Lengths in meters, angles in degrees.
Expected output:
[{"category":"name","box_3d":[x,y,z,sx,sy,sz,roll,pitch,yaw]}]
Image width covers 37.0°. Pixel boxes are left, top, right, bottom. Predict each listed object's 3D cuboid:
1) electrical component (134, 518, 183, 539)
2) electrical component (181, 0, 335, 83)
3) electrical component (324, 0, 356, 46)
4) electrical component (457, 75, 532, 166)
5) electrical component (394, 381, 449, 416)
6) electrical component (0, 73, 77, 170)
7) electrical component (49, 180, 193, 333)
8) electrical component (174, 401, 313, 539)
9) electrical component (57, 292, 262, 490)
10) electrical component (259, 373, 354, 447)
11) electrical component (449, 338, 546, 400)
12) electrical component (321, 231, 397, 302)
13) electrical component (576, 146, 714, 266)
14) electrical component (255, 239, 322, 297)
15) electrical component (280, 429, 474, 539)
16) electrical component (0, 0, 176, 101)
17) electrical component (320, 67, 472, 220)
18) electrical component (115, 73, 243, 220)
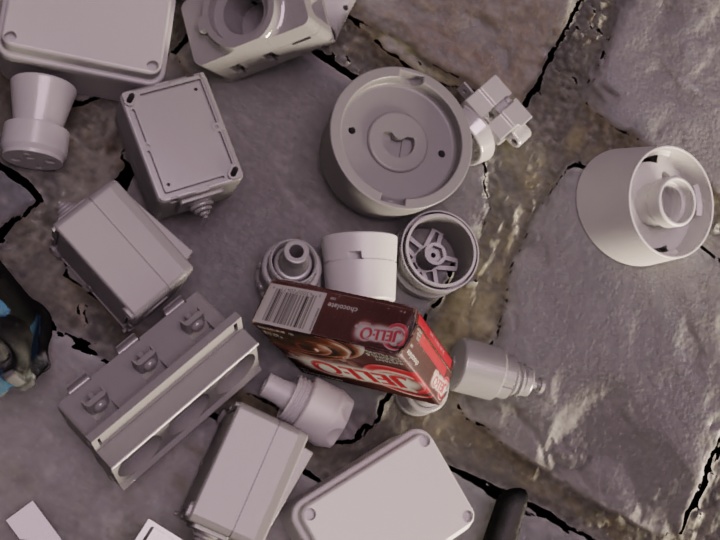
[{"category":"electrical component","box_3d":[-0.107,0.225,0.685,0.121,0.063,0.078,34,70,-7]},{"category":"electrical component","box_3d":[-0.087,-0.225,0.773,0.089,0.062,0.150,-17,82,17]},{"category":"electrical component","box_3d":[-0.039,-0.223,0.818,0.079,0.043,0.077,26,71,-10]},{"category":"electrical component","box_3d":[0.094,-0.113,0.835,0.066,0.048,0.055,48,62,-2]},{"category":"electrical component","box_3d":[0.047,0.085,0.765,0.035,0.061,0.035,4,77,-17]},{"category":"electrical component","box_3d":[-0.220,-0.101,0.734,0.045,0.045,0.055,8,76,-15]},{"category":"electrical component","box_3d":[-0.163,-0.015,0.723,0.061,0.062,0.096,-42,92,-21]},{"category":"electrical component","box_3d":[-0.078,0.144,0.713,0.061,0.062,0.096,27,71,-10]},{"category":"electrical component","box_3d":[-0.132,0.076,0.710,0.063,0.078,0.121,42,68,19]},{"category":"electrical component","box_3d":[-0.039,0.093,0.747,0.062,0.043,0.043,29,71,-8]},{"category":"electrical component","box_3d":[0.100,0.077,0.795,0.078,0.040,0.040,15,74,-13]},{"category":"electrical component","box_3d":[0.000,0.000,0.775,0.055,0.055,0.047,1,81,-17]},{"category":"electrical component","box_3d":[0.232,-0.053,0.866,0.099,0.064,0.099,2,86,-28]},{"category":"electrical component","box_3d":[-0.048,-0.002,0.754,0.048,0.062,0.048,3,69,-9]},{"category":"electrical component","box_3d":[0.012,0.168,0.738,0.113,0.057,0.078,-29,87,-21]},{"category":"electrical component","box_3d":[-0.191,-0.168,0.751,0.113,0.057,0.078,9,75,-15]},{"category":"electrical component","box_3d":[0.022,-0.089,0.798,0.108,0.060,0.108,4,77,-16]},{"category":"electrical component","box_3d":[-0.125,-0.078,0.749,0.062,0.061,0.096,-19,84,-21]}]
